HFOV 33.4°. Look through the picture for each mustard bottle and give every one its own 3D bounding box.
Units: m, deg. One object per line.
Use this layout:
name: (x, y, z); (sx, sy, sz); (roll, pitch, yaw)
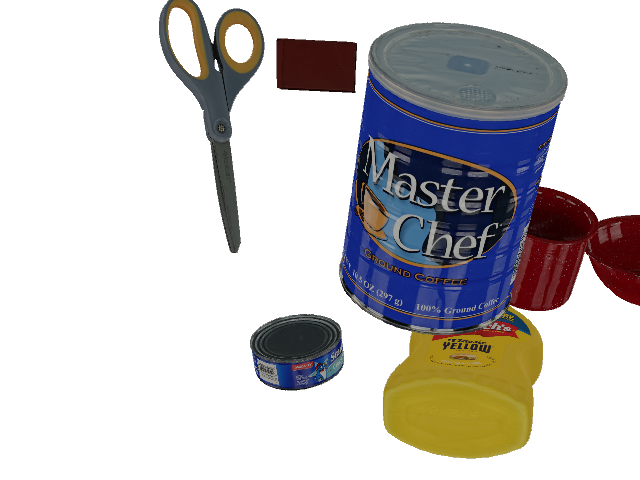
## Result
mustard bottle: (0.110, 0.085, 0.765); (0.096, 0.058, 0.191); (2, 18, 16)

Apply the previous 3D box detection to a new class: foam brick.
foam brick: (-0.005, -0.179, 1.093); (0.078, 0.051, 0.053); (1, 11, -8)

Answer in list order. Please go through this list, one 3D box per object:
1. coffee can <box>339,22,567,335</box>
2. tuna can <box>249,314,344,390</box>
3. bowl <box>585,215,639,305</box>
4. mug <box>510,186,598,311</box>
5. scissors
coffee can: (0.069, -0.034, 0.586); (0.102, 0.140, 0.103); (5, 34, -3)
tuna can: (-0.021, 0.103, 0.992); (0.086, 0.034, 0.086); (-7, 24, 3)
bowl: (0.362, 0.028, 1.157); (0.162, 0.055, 0.162); (-1, 26, 0)
mug: (0.187, 0.003, 0.966); (0.093, 0.081, 0.117); (-14, 40, -28)
scissors: (-0.066, -0.099, 0.838); (0.096, 0.202, 0.016); (-22, 2, -32)
